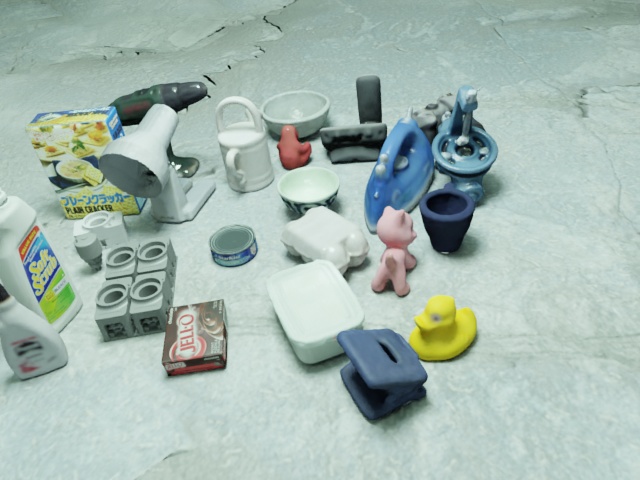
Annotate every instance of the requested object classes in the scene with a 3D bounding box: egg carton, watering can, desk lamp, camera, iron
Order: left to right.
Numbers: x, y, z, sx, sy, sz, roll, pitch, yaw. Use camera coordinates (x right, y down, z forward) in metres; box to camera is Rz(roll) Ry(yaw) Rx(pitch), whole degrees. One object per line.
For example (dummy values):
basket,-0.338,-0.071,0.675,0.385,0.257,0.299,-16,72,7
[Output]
desk lamp,-0.309,-0.137,1.100,0.117,0.214,0.203,6,41,16
watering can,-0.159,-0.209,1.182,0.101,0.194,0.172,-11,39,-4
egg carton,0.009,0.004,0.990,0.107,0.069,0.149,-34,46,-29
iron,0.141,-0.142,1.091,0.118,0.142,0.259,10,42,21
camera,0.283,-0.247,1.232,0.143,0.101,0.136,-18,40,-13

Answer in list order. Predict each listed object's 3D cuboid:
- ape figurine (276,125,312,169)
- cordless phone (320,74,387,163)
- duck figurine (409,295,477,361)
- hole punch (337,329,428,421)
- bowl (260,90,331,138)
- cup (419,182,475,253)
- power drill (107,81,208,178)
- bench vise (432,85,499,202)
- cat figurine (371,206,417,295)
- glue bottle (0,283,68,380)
ape figurine,-0.061,-0.208,1.246,0.077,0.092,0.076,15,44,25
cordless phone,0.069,-0.265,1.222,0.147,0.185,0.094,-6,39,2
duck figurine,0.175,0.114,0.812,0.105,0.086,0.077,-20,40,-15
hole punch,0.082,0.163,0.762,0.101,0.091,0.108,-21,40,-16
bowl,-0.056,-0.288,1.359,0.167,0.075,0.167,-4,39,4
cup,0.217,-0.035,0.984,0.091,0.095,0.118,3,40,13
power drill,-0.331,-0.239,1.235,0.229,0.209,0.075,-1,39,8
bench vise,0.255,-0.204,1.087,0.121,0.220,0.207,-18,40,-13
cat figurine,0.121,0.006,0.930,0.067,0.118,0.128,5,40,15
glue bottle,-0.431,0.127,0.824,0.078,0.173,0.037,-21,40,-16
